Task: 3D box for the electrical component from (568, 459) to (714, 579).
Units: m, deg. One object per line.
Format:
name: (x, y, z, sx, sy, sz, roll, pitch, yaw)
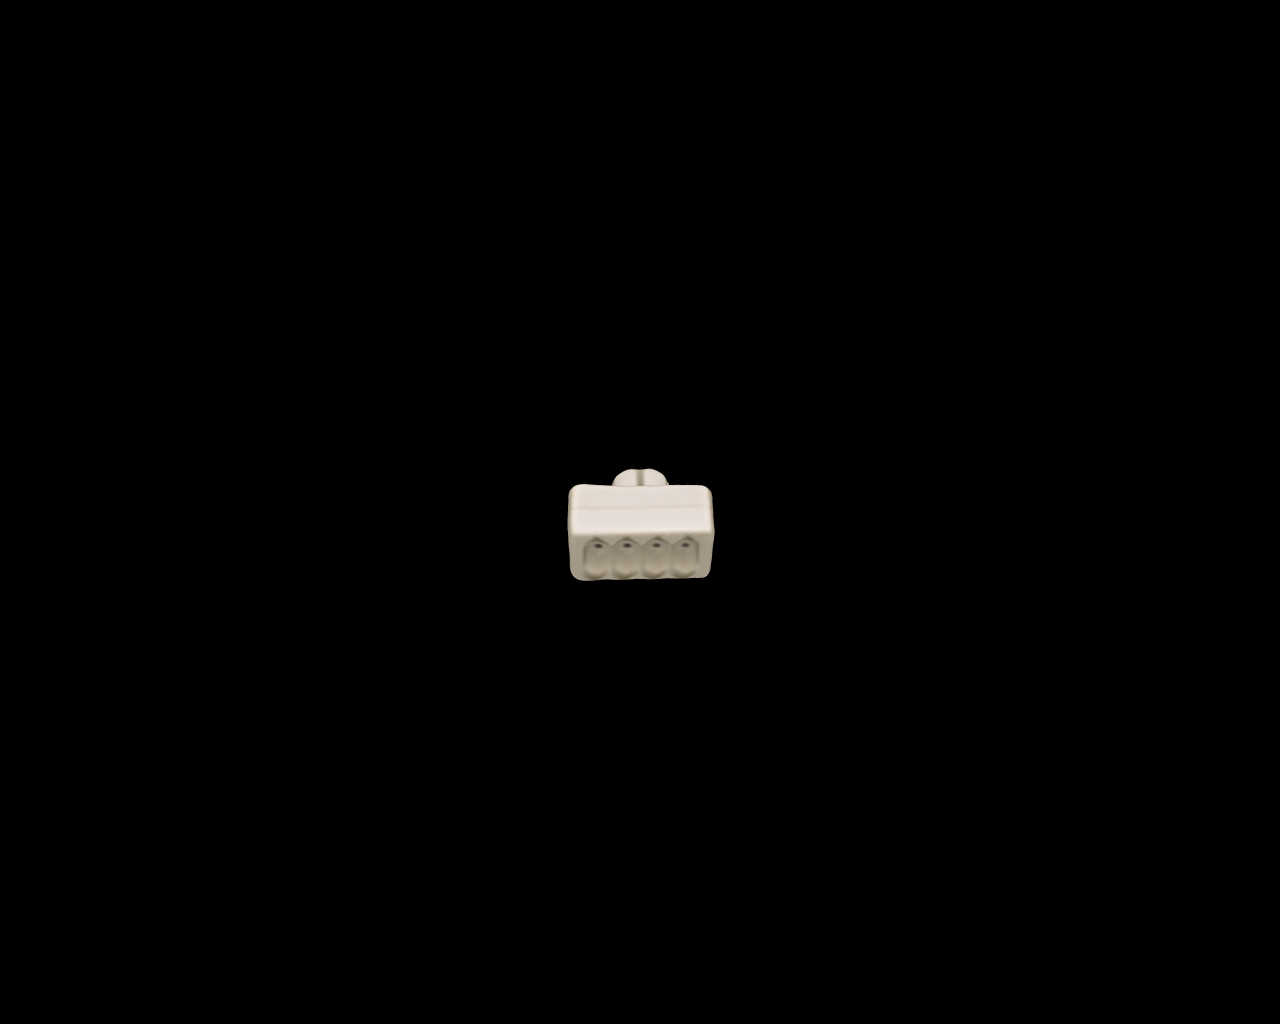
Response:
electrical component: (0.001, -0.003, 0.650, 0.083, 0.076, 0.047, 0, -37, 0)
